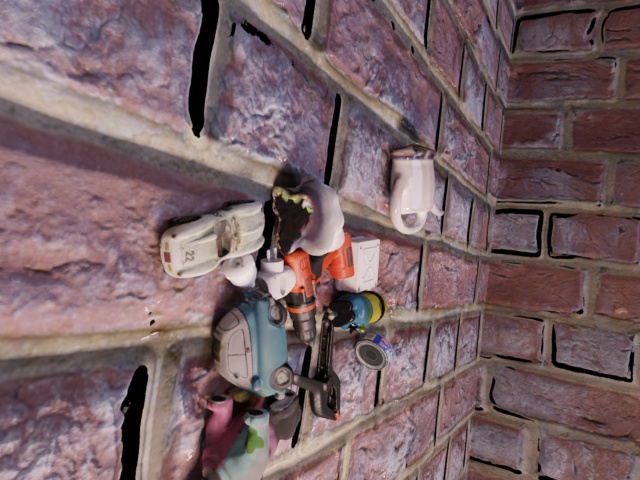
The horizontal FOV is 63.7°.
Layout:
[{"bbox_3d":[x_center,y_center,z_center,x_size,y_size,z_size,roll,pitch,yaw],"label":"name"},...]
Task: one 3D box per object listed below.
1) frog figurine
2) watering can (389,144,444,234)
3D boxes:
[{"bbox_3d":[0.003,-0.045,0.888,0.121,0.139,0.160,-34,-16,35],"label":"frog figurine"},{"bbox_3d":[0.256,-0.136,1.341,0.104,0.223,0.350,4,11,30],"label":"watering can"}]
